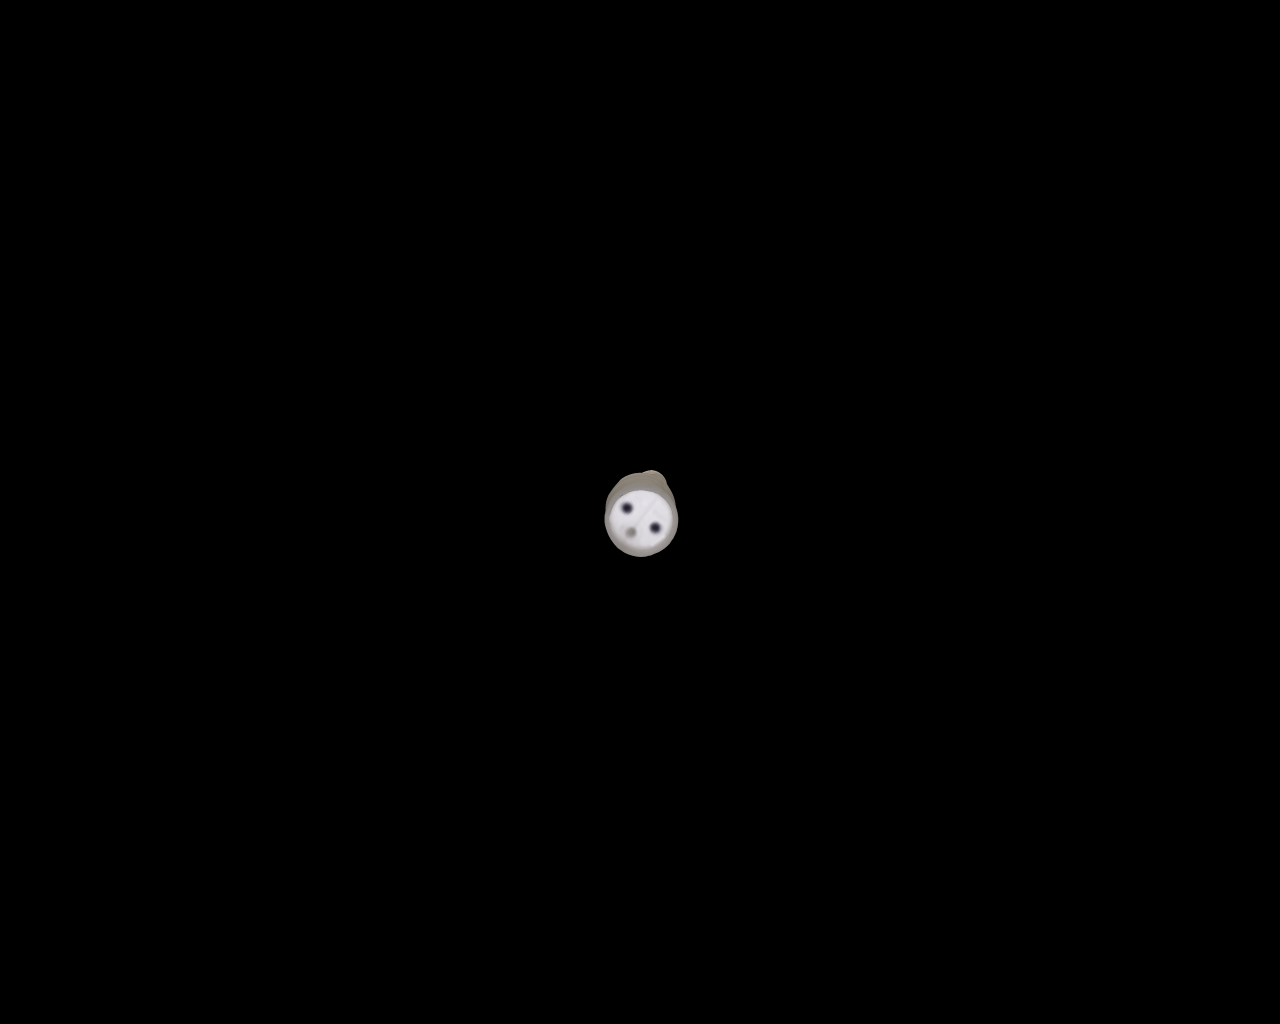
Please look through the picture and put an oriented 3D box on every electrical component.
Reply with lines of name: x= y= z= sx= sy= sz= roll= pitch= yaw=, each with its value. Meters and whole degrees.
electrical component: x=0.001 y=-0.003 z=0.650 sx=0.043 sy=0.043 sz=0.081 roll=0 pitch=12 yaw=0
